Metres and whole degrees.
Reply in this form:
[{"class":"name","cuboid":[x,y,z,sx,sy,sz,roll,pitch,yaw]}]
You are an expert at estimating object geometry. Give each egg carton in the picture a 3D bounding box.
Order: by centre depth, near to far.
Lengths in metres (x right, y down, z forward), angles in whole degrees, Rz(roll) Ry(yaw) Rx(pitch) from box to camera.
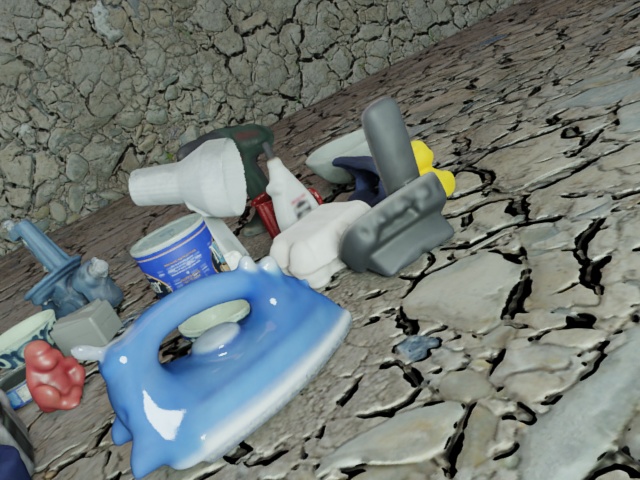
[{"class":"egg carton","cuboid":[0.007,0.003,0.769,0.150,0.069,0.107,-37,22,-31]}]

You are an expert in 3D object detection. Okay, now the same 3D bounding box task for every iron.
[{"class":"iron","cuboid":[-0.091,0.091,0.540,0.259,0.142,0.118,-35,21,-26]}]

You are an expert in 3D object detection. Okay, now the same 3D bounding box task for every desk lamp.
[{"class":"desk lamp","cuboid":[-0.191,-0.036,0.904,0.203,0.214,0.118,-21,19,14]}]

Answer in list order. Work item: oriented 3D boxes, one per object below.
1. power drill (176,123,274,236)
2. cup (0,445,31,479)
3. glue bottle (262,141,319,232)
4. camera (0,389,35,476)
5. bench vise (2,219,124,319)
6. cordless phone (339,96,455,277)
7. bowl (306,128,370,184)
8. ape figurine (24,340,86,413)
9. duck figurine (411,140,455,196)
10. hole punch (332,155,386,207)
[{"class":"power drill","cuboid":[-0.147,-0.119,1.080,0.075,0.209,0.230,-11,23,36]},{"class":"cup","cuboid":[-0.276,0.236,0.463,0.117,0.095,0.091,-23,19,8]},{"class":"glue bottle","cuboid":[-0.048,-0.070,0.873,0.037,0.173,0.078,-8,26,43]},{"class":"camera","cuboid":[-0.399,0.234,0.619,0.137,0.101,0.142,-34,20,-23]},{"class":"bench vise","cuboid":[-0.463,0.042,1.036,0.207,0.220,0.121,-20,19,15]},{"class":"cordless phone","cuboid":[0.069,-0.063,0.683,0.148,0.185,0.093,-34,20,-24]},{"class":"bowl","cuboid":[0.060,-0.158,1.130,0.167,0.075,0.167,-23,19,8]},{"class":"ape figurine","cuboid":[-0.347,0.171,0.737,0.076,0.092,0.078,-13,22,34]},{"class":"duck figurine","cuboid":[0.151,-0.103,0.844,0.077,0.086,0.104,-25,18,3]},{"class":"hole punch","cuboid":[0.086,-0.115,0.953,0.101,0.091,0.108,-31,19,-16]}]
